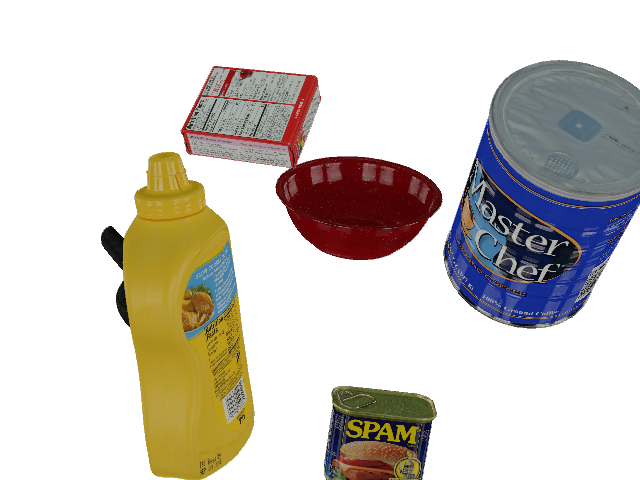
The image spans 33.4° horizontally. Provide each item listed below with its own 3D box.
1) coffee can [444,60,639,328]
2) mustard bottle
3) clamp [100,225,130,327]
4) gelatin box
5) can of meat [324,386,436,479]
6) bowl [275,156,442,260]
[{"bbox_3d":[0.140,-0.025,0.659,0.102,0.103,0.140,0,-36,-7],"label":"coffee can"},{"bbox_3d":[-0.082,0.041,0.647,0.058,0.192,0.096,2,21,20],"label":"mustard bottle"},{"bbox_3d":[-0.169,0.036,1.048,0.120,0.039,0.171,-4,38,8],"label":"clamp"},{"bbox_3d":[-0.052,-0.094,0.810,0.089,0.073,0.030,8,-36,16],"label":"gelatin box"},{"bbox_3d":[0.056,0.195,1.044,0.102,0.084,0.057,7,16,-3],"label":"can of meat"},{"bbox_3d":[0.035,-0.026,1.043,0.162,0.055,0.162,3,28,-2],"label":"bowl"}]
